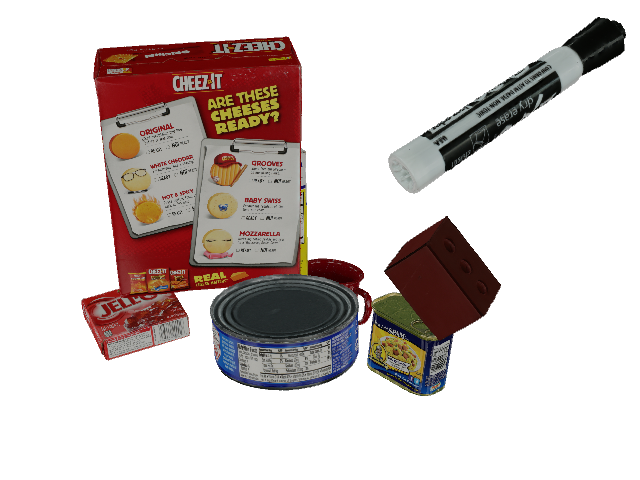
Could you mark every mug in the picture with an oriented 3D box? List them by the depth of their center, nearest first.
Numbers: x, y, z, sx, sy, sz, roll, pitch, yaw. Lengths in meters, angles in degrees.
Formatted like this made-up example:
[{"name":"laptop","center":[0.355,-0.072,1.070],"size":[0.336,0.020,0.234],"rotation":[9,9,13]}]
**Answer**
[{"name":"mug","center":[0.022,0.084,1.514],"size":[0.117,0.081,0.093],"rotation":[18,23,27]}]

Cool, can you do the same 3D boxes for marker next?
[{"name":"marker","center":[0.081,-0.059,0.445],"size":[0.121,0.020,0.020],"rotation":[-34,11,-16]}]

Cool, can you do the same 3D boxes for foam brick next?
[{"name":"foam brick","center":[0.101,0.032,0.879],"size":[0.051,0.078,0.052],"rotation":[-34,8,36]}]

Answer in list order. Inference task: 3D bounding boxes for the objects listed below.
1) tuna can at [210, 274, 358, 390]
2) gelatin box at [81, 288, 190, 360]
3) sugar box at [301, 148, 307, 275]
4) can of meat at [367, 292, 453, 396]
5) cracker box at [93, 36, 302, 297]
[{"name":"tuna can","center":[-0.020,0.052,0.618],"size":[0.086,0.034,0.086],"rotation":[-2,23,1]},{"name":"gelatin box","center":[-0.183,0.075,1.054],"size":[0.089,0.030,0.073],"rotation":[-16,37,-21]},{"name":"sugar box","center":[-0.051,-0.033,1.258],"size":[0.048,0.176,0.093],"rotation":[-14,26,-21]},{"name":"can of meat","center":[0.103,0.121,1.230],"size":[0.102,0.084,0.057],"rotation":[27,33,37]},{"name":"cracker box","center":[-0.100,-0.061,0.913],"size":[0.164,0.214,0.072],"rotation":[-5,34,-8]}]
